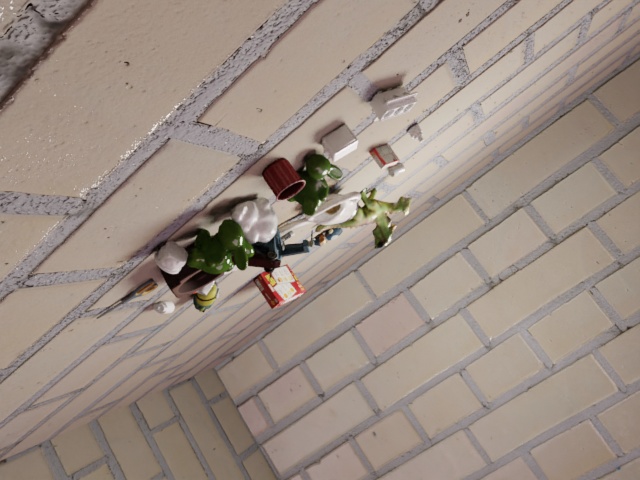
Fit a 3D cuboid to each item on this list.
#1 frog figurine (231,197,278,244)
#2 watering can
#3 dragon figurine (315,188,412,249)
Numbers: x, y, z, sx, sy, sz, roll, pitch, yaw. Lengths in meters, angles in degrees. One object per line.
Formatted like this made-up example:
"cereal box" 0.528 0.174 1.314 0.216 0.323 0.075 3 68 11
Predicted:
"frog figurine" -0.184 -0.063 1.457 0.156 0.123 0.139 82 31 -66
"watering can" 0.006 -0.095 1.895 0.345 0.105 0.224 -25 171 21
"dragon figurine" 0.207 -0.074 2.178 0.410 0.244 0.121 -37 172 0
